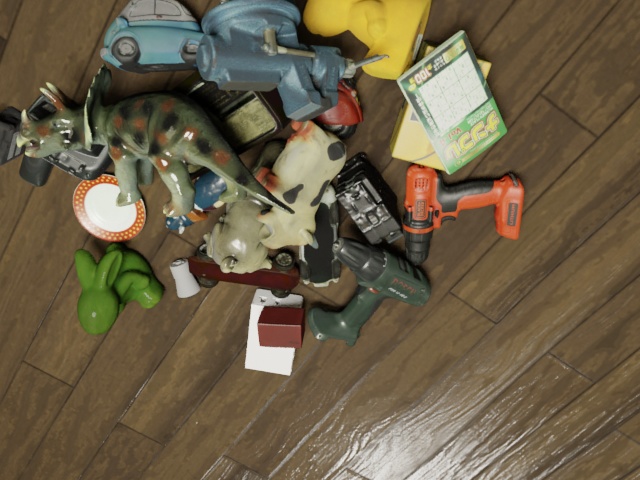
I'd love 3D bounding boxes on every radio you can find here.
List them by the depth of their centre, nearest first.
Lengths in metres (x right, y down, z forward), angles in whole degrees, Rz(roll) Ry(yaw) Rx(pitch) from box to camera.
[{"bbox_3d":[-0.153,-0.189,0.800,0.230,0.073,0.131,-20,113,36],"label":"radio"}]

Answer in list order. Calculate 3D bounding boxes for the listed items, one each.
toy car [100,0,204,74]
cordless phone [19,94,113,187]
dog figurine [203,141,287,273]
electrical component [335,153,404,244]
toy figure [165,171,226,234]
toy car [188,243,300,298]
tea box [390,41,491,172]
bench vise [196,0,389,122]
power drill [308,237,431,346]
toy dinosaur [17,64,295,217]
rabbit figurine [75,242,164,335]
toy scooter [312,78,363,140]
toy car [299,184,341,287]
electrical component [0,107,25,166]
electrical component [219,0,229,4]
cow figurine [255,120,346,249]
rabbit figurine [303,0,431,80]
[{"bbox_3d":[-0.235,-0.299,0.778,0.162,0.109,0.102,-4,99,-2],"label":"toy car"},{"bbox_3d":[-0.433,-0.136,0.901,0.146,0.089,0.184,32,126,-12],"label":"cordless phone"},{"bbox_3d":[-0.101,-0.055,0.855,0.121,0.172,0.190,18,125,-17],"label":"dog figurine"},{"bbox_3d":[0.084,-0.059,0.862,0.058,0.115,0.134,-31,115,22],"label":"electrical component"},{"bbox_3d":[-0.203,-0.067,0.915,0.154,0.064,0.057,-38,139,24],"label":"toy figure"},{"bbox_3d":[-0.136,0.052,0.973,0.202,0.053,0.089,8,136,1],"label":"toy car"},{"bbox_3d":[0.176,-0.200,0.809,0.098,0.068,0.169,13,118,-3],"label":"tea box"},{"bbox_3d":[-0.051,-0.274,0.668,0.224,0.129,0.240,-8,89,-22],"label":"bench vise"},{"bbox_3d":[0.064,0.091,0.934,0.232,0.086,0.207,19,122,-33],"label":"power drill"},{"bbox_3d":[-0.219,-0.142,0.749,0.405,0.131,0.191,6,122,20],"label":"toy dinosaur"},{"bbox_3d":[-0.363,0.086,0.944,0.121,0.170,0.158,-2,117,5],"label":"rabbit figurine"},{"bbox_3d":[-0.020,-0.229,0.810,0.184,0.075,0.135,10,118,5],"label":"toy scooter"},{"bbox_3d":[-0.002,-0.003,0.928,0.074,0.056,0.201,-4,124,-1],"label":"toy car"},{"bbox_3d":[-0.530,-0.155,0.890,0.048,0.075,0.119,27,112,-8],"label":"electrical component"},{"bbox_3d":[-0.113,-0.318,0.787,0.078,0.045,0.102,6,117,0],"label":"electrical component"},{"bbox_3d":[-0.030,-0.072,0.797,0.127,0.086,0.195,30,99,-22],"label":"cow figurine"},{"bbox_3d":[0.058,-0.313,0.740,0.173,0.122,0.162,20,126,16],"label":"rabbit figurine"}]
